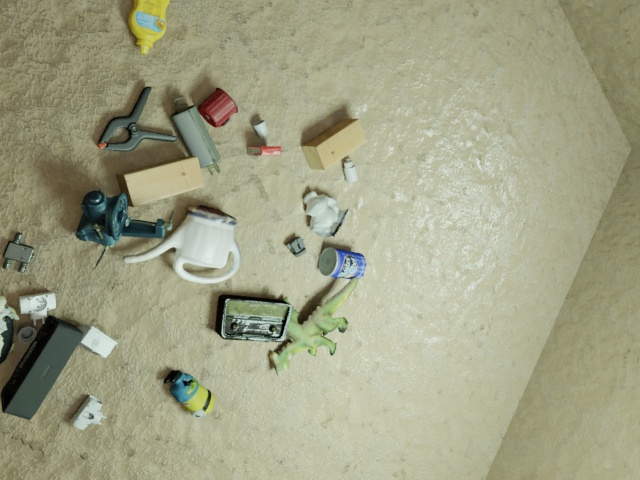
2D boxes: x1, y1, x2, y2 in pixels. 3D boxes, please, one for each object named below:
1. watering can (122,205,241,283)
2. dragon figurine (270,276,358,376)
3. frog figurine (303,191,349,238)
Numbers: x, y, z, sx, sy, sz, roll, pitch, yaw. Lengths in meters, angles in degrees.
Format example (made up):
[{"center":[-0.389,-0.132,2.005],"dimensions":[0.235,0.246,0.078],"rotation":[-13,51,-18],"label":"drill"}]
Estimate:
[{"center":[-0.372,0.005,1.488],"dimensions":[0.346,0.104,0.225],"rotation":[16,86,-37],"label":"watering can"},{"center":[-0.042,0.274,1.764],"dimensions":[0.241,0.122,0.412],"rotation":[26,84,-26],"label":"dragon figurine"},{"center":[0.005,-0.089,1.773],"dimensions":[0.159,0.122,0.138],"rotation":[32,86,2],"label":"frog figurine"}]
